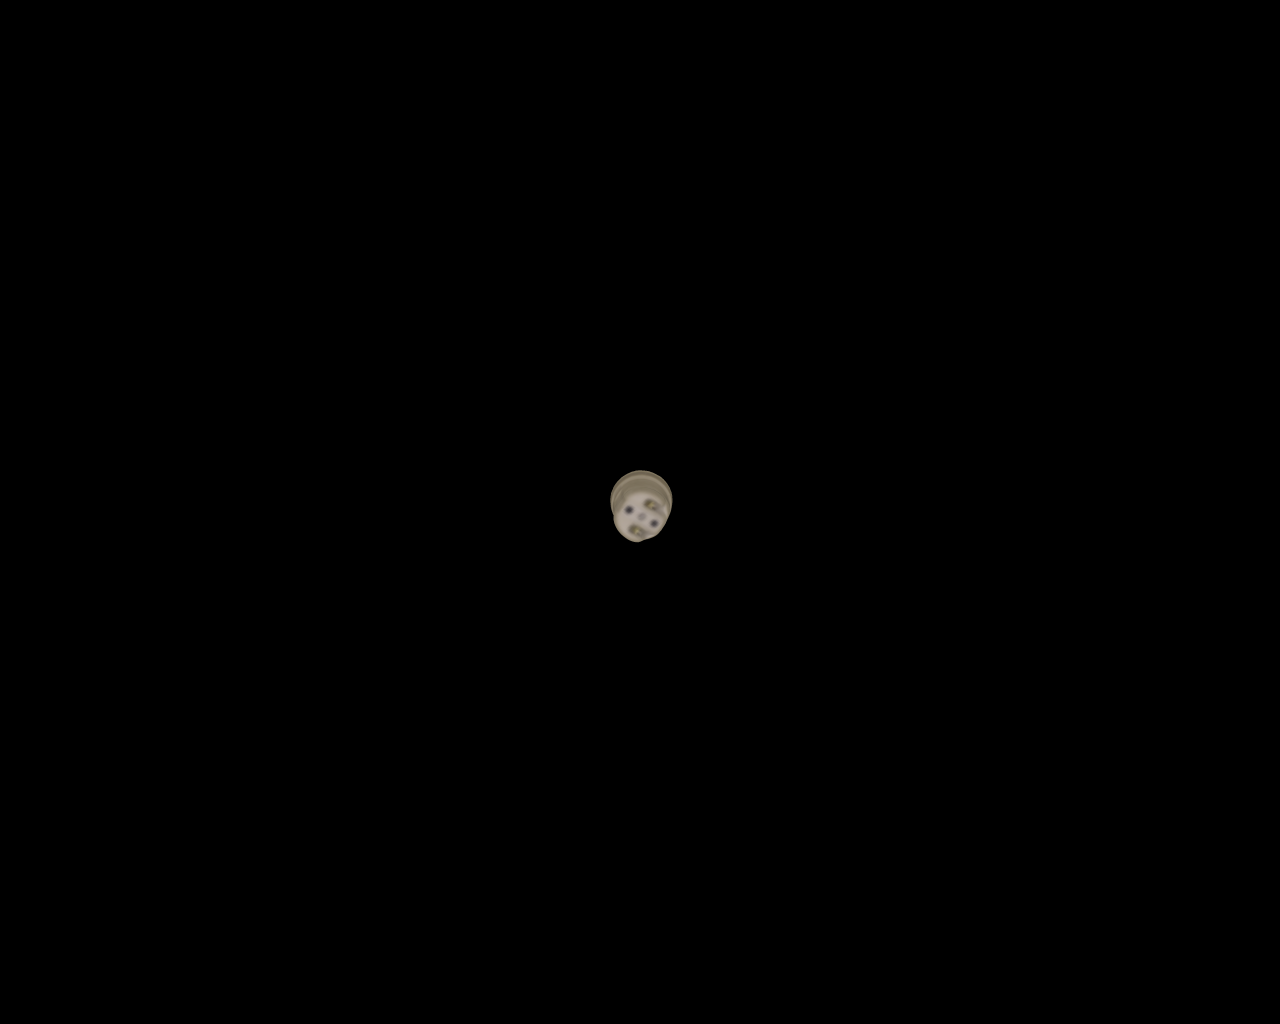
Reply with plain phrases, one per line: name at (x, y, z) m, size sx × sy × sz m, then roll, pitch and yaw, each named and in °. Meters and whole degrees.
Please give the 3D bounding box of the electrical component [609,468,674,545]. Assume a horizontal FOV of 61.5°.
electrical component at (0.001, -0.003, 0.650) m, size 0.040 × 0.040 × 0.046 m, roll 0°, pitch 13°, yaw 0°
